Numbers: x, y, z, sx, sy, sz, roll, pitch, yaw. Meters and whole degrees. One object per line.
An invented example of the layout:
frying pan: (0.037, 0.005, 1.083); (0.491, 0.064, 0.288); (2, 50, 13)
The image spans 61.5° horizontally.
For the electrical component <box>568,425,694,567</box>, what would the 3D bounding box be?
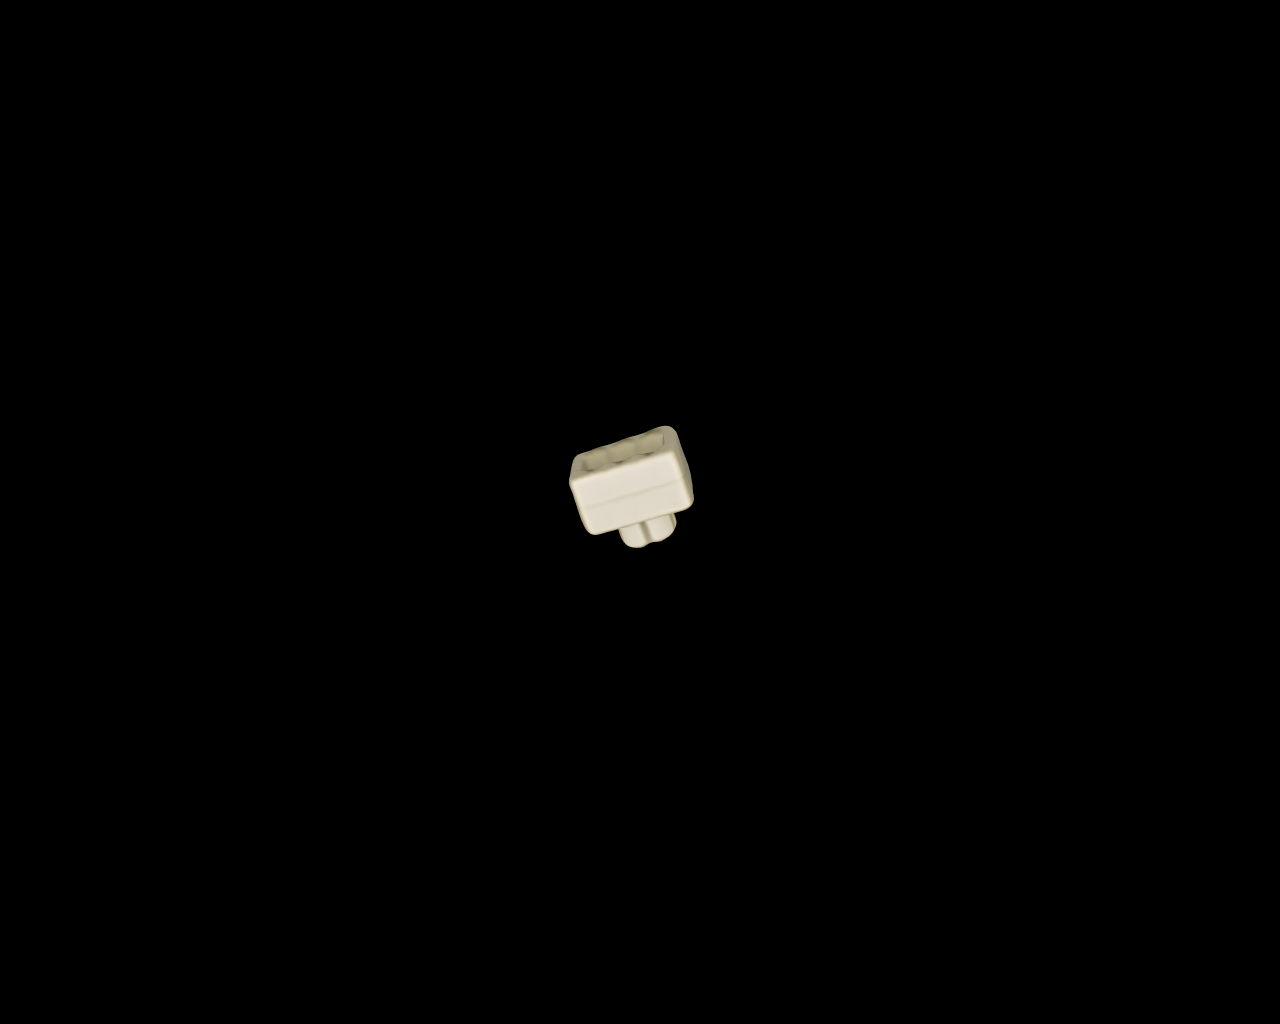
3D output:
electrical component: (0.001, -0.003, 0.650); (0.066, 0.076, 0.047); (-17, 22, 7)
